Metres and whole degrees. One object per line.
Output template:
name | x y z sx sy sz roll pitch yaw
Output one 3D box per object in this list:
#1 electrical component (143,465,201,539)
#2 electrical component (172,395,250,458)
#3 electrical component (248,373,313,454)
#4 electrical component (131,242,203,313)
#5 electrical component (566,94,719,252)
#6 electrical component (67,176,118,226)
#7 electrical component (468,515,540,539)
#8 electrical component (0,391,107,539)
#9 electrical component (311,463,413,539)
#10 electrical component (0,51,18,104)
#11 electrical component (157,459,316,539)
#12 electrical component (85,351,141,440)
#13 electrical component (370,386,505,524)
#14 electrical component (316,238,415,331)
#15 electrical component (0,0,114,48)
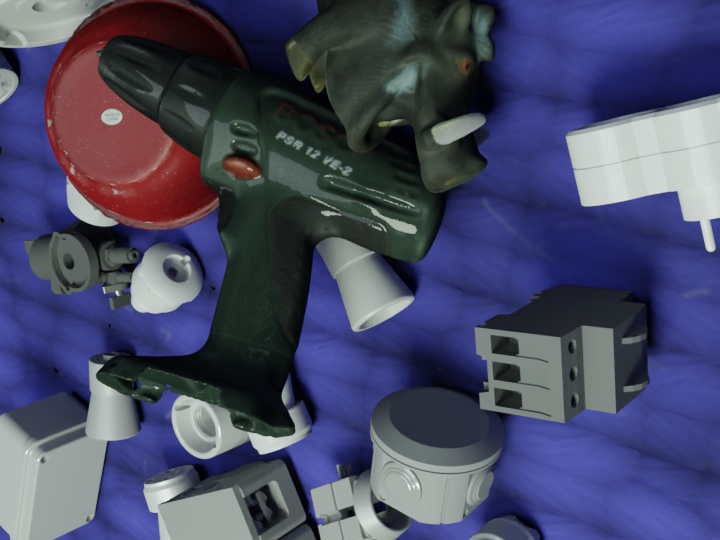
electrical component | -0.142 0.186 0.841 0.045 0.045 0.055 -14 95 40
electrical component | -0.104 0.106 0.784 0.055 0.047 0.055 13 112 35
electrical component | -0.062 0.095 0.750 0.045 0.045 0.055 -21 91 40
electrical component | -0.148 0.012 0.792 0.062 0.048 0.048 -36 81 46
electrical component | 0.171 -0.046 0.518 0.138 0.052 0.073 -9 99 39
electrical component | -0.198 -0.086 0.799 0.079 0.043 0.077 41 125 21
electrical component | 0.081 0.179 0.653 0.043 0.062 0.043 13 112 35
electrical component | -0.264 0.170 0.911 0.057 0.078 0.113 33 122 29
electrical component | 0.003 0.160 0.717 0.055 0.048 0.066 -28 68 40
electrical component | -0.308 -0.160 0.856 0.055 0.055 0.047 -43 73 38
electrical component | -0.073 0.222 0.788 0.089 0.062 0.150 -22 90 40
electrical component | -0.198 0.098 0.861 0.044 0.044 0.065 10 106 35
electrical component | 0.045 0.110 0.650 0.080 0.080 0.051 24 122 31
electrical component | 0.000 0.000 0.675 0.044 0.044 0.065 -39 75 39
electrical component | -0.219 -0.202 0.741 0.108 0.108 0.060 -20 86 40
